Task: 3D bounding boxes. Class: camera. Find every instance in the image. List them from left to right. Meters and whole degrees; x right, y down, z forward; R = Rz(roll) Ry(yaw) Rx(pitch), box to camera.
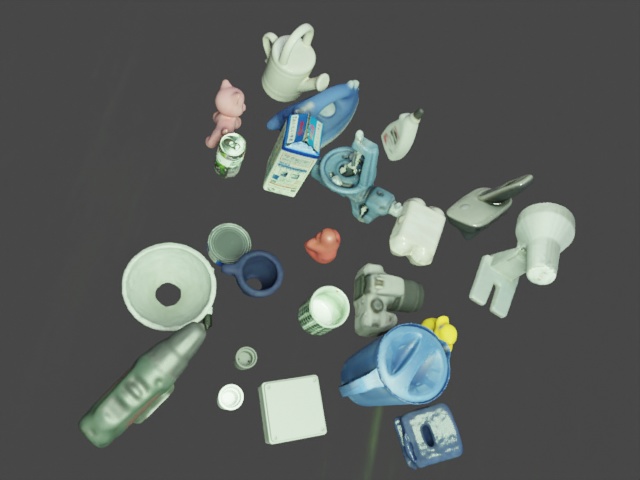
[{"bbox_3d":[0.146,0.124,1.178,0.137,0.100,0.143,8,68,-15],"label":"camera"}]

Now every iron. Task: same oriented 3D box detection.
[{"bbox_3d":[0.014,-0.297,1.269,0.259,0.141,0.118,-37,85,-26],"label":"iron"}]

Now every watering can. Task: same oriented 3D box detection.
[{"bbox_3d":[-0.054,-0.393,1.254,0.173,0.193,0.101,25,65,-8],"label":"watering can"}]

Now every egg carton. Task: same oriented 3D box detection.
[{"bbox_3d":[0.215,-0.020,1.272,0.107,0.069,0.150,26,65,-8],"label":"egg carton"}]

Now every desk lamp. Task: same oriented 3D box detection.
[{"bbox_3d":[0.447,0.043,1.244,0.118,0.213,0.203,29,64,-6],"label":"desk lamp"}]

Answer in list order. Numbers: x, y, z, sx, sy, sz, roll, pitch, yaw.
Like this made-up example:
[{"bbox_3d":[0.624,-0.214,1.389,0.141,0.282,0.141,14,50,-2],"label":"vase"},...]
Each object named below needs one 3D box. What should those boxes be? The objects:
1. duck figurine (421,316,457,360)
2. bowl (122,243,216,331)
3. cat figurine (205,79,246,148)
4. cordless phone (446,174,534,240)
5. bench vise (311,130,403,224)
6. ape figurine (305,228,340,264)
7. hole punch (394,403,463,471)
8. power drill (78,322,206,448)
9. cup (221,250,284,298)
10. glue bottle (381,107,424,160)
[{"bbox_3d":[0.252,0.207,1.190,0.078,0.086,0.104,4,69,-16],"label":"duck figurine"},{"bbox_3d":[-0.279,0.094,1.064,0.168,0.074,0.167,6,69,-16],"label":"bowl"},{"bbox_3d":[-0.193,-0.265,1.202,0.067,0.117,0.128,12,67,-13],"label":"cat figurine"},{"bbox_3d":[0.384,-0.087,1.288,0.148,0.185,0.094,-37,84,-26],"label":"cordless phone"},{"bbox_3d":[0.098,-0.140,1.194,0.207,0.219,0.121,21,65,-9],"label":"bench vise"},{"bbox_3d":[0.011,0.004,1.183,0.078,0.092,0.076,-2,71,-19],"label":"ape figurine"},{"bbox_3d":[0.209,0.381,1.108,0.101,0.091,0.108,-13,75,-22],"label":"hole punch"},{"bbox_3d":[-0.284,0.235,0.935,0.075,0.208,0.230,43,64,1],"label":"power drill"},{"bbox_3d":[-0.137,0.074,1.107,0.118,0.095,0.091,9,68,-15],"label":"cup"},{"bbox_3d":[0.192,-0.250,1.292,0.037,0.173,0.078,-15,75,-22],"label":"glue bottle"}]
